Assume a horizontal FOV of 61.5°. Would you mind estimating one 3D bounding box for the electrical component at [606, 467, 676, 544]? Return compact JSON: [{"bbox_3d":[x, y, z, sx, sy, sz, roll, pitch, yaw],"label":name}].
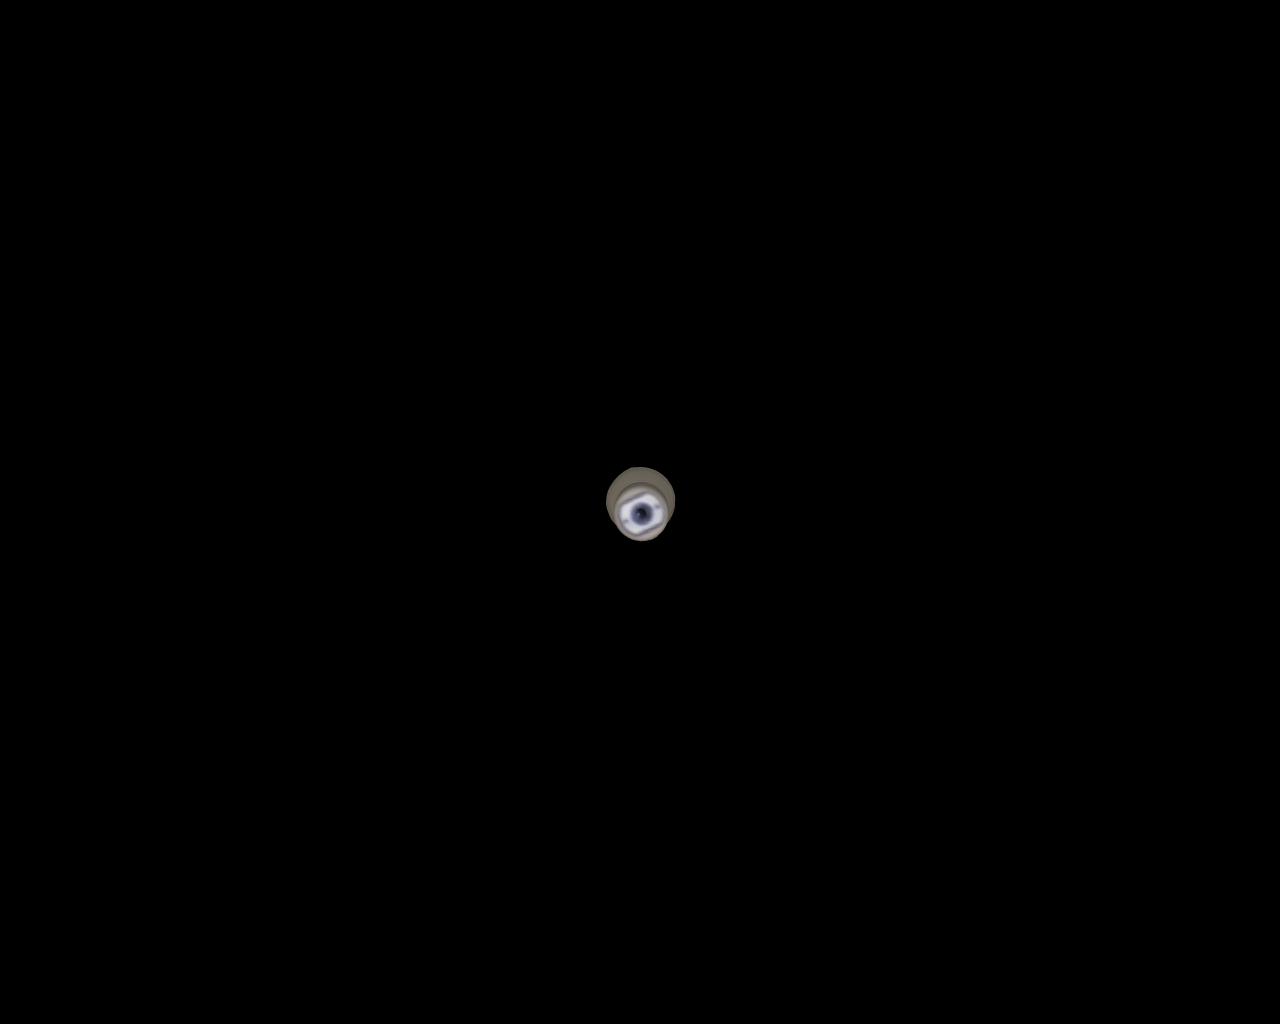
[{"bbox_3d":[0.001,-0.003,0.650,0.044,0.044,0.065,0,8,0],"label":"electrical component"}]
